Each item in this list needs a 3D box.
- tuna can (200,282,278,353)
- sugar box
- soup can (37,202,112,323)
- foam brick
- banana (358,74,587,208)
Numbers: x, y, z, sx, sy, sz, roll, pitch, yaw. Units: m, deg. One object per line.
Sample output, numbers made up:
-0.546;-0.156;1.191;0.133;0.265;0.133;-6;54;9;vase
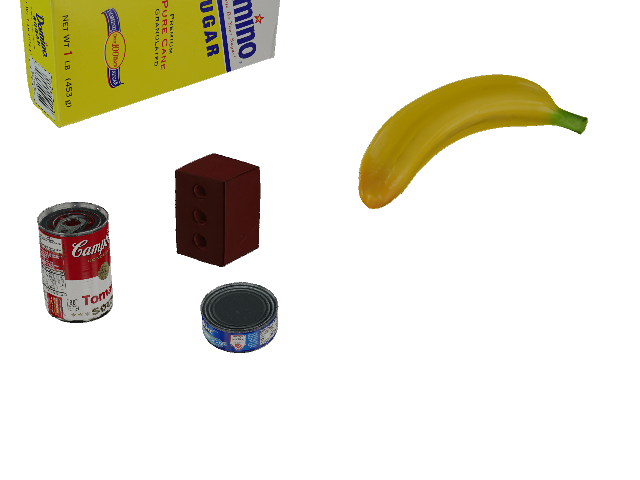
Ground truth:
-0.090;0.085;1.184;0.086;0.034;0.086;0;36;0;tuna can
-0.104;-0.144;0.690;0.175;0.093;0.048;-24;48;-32;sugar box
-0.242;0.022;1.056;0.068;0.102;0.068;2;28;-1;soup can
-0.086;-0.026;0.901;0.053;0.078;0.051;16;26;31;foam brick
0.089;-0.074;0.703;0.197;0.037;0.070;-22;44;-30;banana
